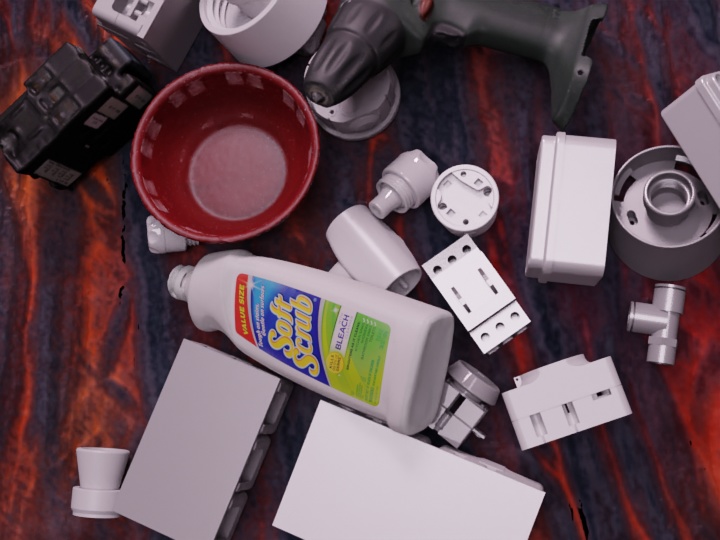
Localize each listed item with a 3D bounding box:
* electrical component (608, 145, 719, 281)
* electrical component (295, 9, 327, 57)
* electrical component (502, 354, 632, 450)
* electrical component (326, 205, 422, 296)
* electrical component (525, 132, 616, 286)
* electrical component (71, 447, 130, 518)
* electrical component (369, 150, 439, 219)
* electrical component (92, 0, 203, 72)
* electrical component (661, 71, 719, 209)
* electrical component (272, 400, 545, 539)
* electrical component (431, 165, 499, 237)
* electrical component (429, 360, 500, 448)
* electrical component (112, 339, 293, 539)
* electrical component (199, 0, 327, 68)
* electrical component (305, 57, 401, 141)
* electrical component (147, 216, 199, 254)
[{"bbox_3d":[0.249,-0.048,0.870,0.099,0.064,0.099,-4,67,11],"label":"electrical component"},{"bbox_3d":[-0.045,-0.221,0.944,0.035,0.035,0.061,20,83,11],"label":"electrical component"},{"bbox_3d":[0.162,0.102,0.856,0.089,0.050,0.055,-20,80,5],"label":"electrical component"},{"bbox_3d":[0.000,0.000,0.899,0.079,0.044,0.077,-48,65,17],"label":"electrical component"},{"bbox_3d":[0.168,-0.047,0.863,0.057,0.078,0.113,6,83,7],"label":"electrical component"},{"bbox_3d":[-0.219,0.179,0.909,0.045,0.045,0.055,3,83,9],"label":"electrical component"},{"bbox_3d":[0.034,-0.068,0.899,0.043,0.043,0.062,42,68,12],"label":"electrical component"},{"bbox_3d":[-0.164,-0.264,0.941,0.062,0.089,0.150,28,87,12],"label":"electrical component"},{"bbox_3d":[0.306,-0.101,0.833,0.109,0.056,0.108,-19,75,-38],"label":"electrical component"},{"bbox_3d":[0.041,0.186,0.855,0.186,0.060,0.105,21,90,11],"label":"electrical component"},{"bbox_3d":[0.088,-0.055,0.892,0.055,0.047,0.055,-1,82,9],"label":"electrical component"},{"bbox_3d":[0.081,0.107,0.872,0.066,0.048,0.055,38,97,12],"label":"electrical component"},{"bbox_3d":[-0.127,0.144,0.890,0.089,0.062,0.150,22,86,11],"label":"electrical component"},{"bbox_3d":[-0.088,-0.235,0.917,0.108,0.060,0.108,-15,62,30],"label":"electrical component"},{"bbox_3d":[-0.007,-0.155,0.920,0.080,0.051,0.080,-1,82,9],"label":"electrical component"},{"bbox_3d":[-0.154,-0.033,0.936,0.061,0.035,0.035,-5,81,-12],"label":"electrical component"}]
